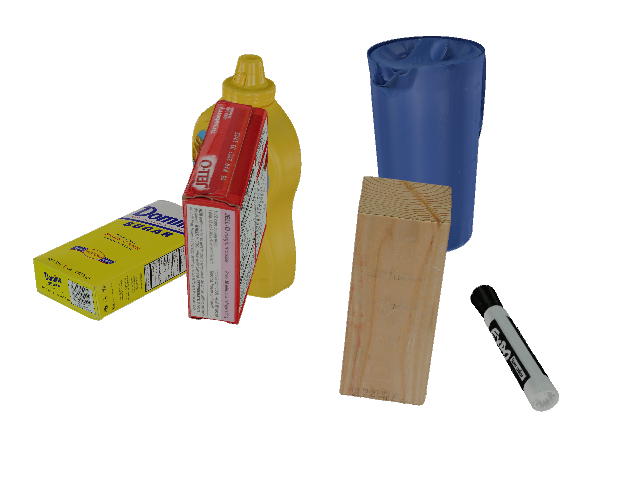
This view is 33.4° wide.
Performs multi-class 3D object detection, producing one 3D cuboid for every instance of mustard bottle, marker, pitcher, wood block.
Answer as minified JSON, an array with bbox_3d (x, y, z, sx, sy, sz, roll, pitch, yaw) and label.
[{"bbox_3d":[-0.060,-0.055,0.853,0.096,0.192,0.058,25,35,32],"label":"mustard bottle"},{"bbox_3d":[0.129,0.069,0.723,0.020,0.020,0.121,0,33,-15],"label":"marker"},{"bbox_3d":[0.132,-0.115,1.260,0.149,0.243,0.145,-4,25,-2],"label":"pitcher"},{"bbox_3d":[0.075,0.051,1.072,0.090,0.206,0.090,7,26,4],"label":"wood block"}]

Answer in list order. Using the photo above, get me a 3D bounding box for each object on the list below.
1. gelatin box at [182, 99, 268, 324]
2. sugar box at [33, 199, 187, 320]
[{"bbox_3d":[-0.048,-0.014,0.540,0.030,0.073,0.089,8,-44,4],"label":"gelatin box"},{"bbox_3d":[-0.192,0.015,1.084,0.093,0.048,0.175,21,37,32],"label":"sugar box"}]
